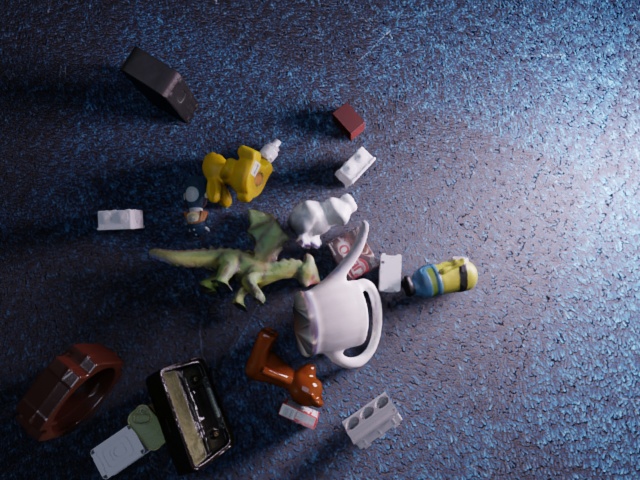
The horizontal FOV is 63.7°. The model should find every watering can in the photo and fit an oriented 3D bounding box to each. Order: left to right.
[{"bbox_3d":[0.040,0.137,1.202,0.225,0.104,0.346,-8,95,-24],"label":"watering can"}]

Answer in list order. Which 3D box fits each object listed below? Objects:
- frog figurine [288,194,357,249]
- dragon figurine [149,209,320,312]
[{"bbox_3d":[0.004,-0.063,1.256,0.158,0.136,0.125,-50,52,11],"label":"frog figurine"},{"bbox_3d":[-0.192,0.030,1.283,0.411,0.120,0.247,27,64,5],"label":"dragon figurine"}]
